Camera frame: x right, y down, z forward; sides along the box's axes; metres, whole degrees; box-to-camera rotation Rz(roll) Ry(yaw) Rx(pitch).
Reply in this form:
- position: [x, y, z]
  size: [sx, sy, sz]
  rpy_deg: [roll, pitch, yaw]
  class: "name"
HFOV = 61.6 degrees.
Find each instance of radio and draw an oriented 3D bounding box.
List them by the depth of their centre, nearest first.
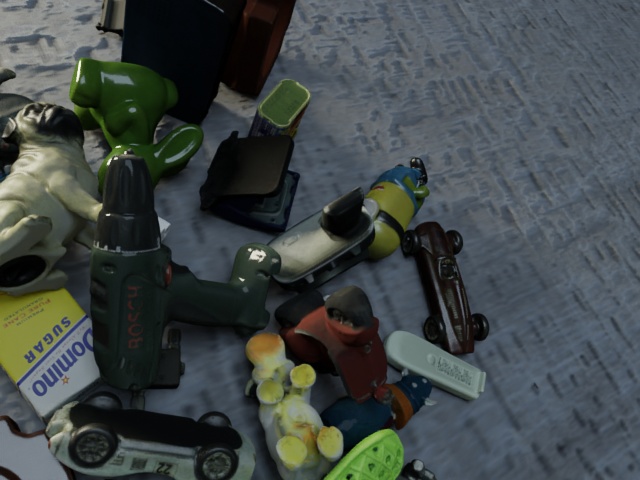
- position: [-0.186, -0.263, 0.712]
  size: [0.131, 0.229, 0.073]
  rpy_deg: [24, 59, -11]
  class: "radio"

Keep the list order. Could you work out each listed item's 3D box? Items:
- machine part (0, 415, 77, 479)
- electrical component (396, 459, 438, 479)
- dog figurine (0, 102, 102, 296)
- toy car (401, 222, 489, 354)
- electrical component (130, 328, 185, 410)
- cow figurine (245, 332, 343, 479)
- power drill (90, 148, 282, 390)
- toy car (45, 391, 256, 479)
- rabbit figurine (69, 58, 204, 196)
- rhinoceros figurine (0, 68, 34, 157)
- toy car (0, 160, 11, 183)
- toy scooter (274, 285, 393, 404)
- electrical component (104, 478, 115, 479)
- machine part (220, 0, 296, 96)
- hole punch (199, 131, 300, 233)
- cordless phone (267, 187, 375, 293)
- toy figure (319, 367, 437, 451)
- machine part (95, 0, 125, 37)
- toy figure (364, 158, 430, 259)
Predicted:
- position: [-0.299, 0.245, 0.468]
  size: [0.179, 0.056, 0.179]
  rpy_deg: [10, 58, -17]
  class: "machine part"
- position: [0.089, 0.287, 0.600]
  size: [0.078, 0.045, 0.102]
  rpy_deg: [36, 55, 0]
  class: "electrical component"
- position: [-0.310, -0.052, 0.561]
  size: [0.172, 0.121, 0.191]
  rpy_deg: [-21, 64, -41]
  class: "dog figurine"
- position: [0.180, 0.062, 0.768]
  size: [0.089, 0.053, 0.202]
  rpy_deg: [4, 58, -23]
  class: "toy car"
- position: [-0.183, 0.142, 0.595]
  size: [0.063, 0.021, 0.094]
  rpy_deg: [6, 58, -19]
  class: "electrical component"
- position: [-0.038, 0.186, 0.593]
  size: [0.068, 0.098, 0.167]
  rpy_deg: [-11, 47, -20]
  class: "cow figurine"
- position: [-0.137, 0.035, 0.563]
  size: [0.207, 0.086, 0.231]
  rpy_deg: [4, 98, -55]
  class: "power drill"
- position: [-0.161, 0.200, 0.528]
  size: [0.202, 0.074, 0.056]
  rpy_deg: [17, 98, -19]
  class: "toy car"
- position: [-0.242, -0.127, 0.700]
  size: [0.159, 0.121, 0.170]
  rpy_deg: [0, 79, -29]
  class: "rabbit figurine"
- position: [-0.406, -0.151, 0.653]
  size: [0.190, 0.073, 0.112]
  rpy_deg: [19, 54, -9]
  class: "rhinoceros figurine"
- position: [-0.394, -0.018, 0.571]
  size: [0.161, 0.109, 0.102]
  rpy_deg: [-37, 103, -51]
  class: "toy car"
- position: [0.021, 0.122, 0.609]
  size: [0.075, 0.184, 0.135]
  rpy_deg: [-32, 97, -28]
  class: "toy scooter"
- position: [-0.192, 0.288, 0.442]
  size: [0.115, 0.058, 0.134]
  rpy_deg: [-26, 109, -53]
  class: "electrical component"
- position: [-0.095, -0.339, 0.808]
  size: [0.087, 0.201, 0.201]
  rpy_deg: [21, 56, -6]
  class: "machine part"
- position: [-0.090, -0.077, 0.736]
  size: [0.116, 0.092, 0.142]
  rpy_deg: [3, 58, 15]
  class: "hole punch"
- position: [-0.002, -0.002, 0.637]
  size: [0.147, 0.184, 0.089]
  rpy_deg: [-30, 81, -3]
  class: "cordless phone"
- position: [0.069, 0.200, 0.638]
  size: [0.154, 0.058, 0.064]
  rpy_deg: [-12, 72, -32]
  class: "toy figure"
- position: [-0.272, -0.341, 0.842]
  size: [0.139, 0.039, 0.084]
  rpy_deg: [7, 53, -16]
  class: "machine part"
- position: [0.105, -0.048, 0.787]
  size: [0.089, 0.082, 0.180]
  rpy_deg: [40, 52, 7]
  class: "toy figure"
